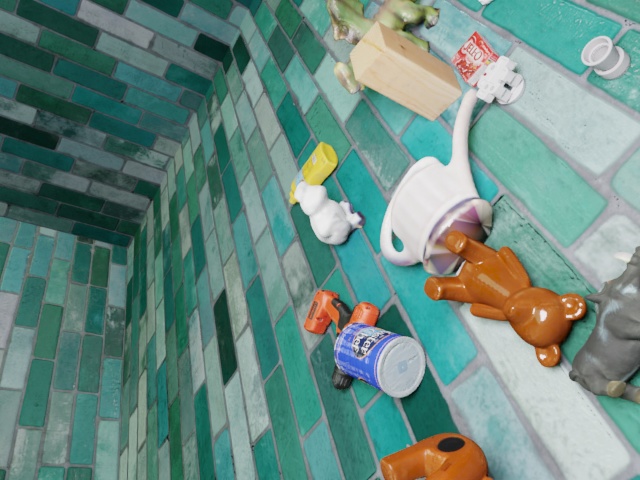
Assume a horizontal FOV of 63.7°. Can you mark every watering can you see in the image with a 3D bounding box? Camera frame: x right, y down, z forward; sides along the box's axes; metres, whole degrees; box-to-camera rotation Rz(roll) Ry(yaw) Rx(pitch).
[{"bbox_3d":[0.221,-0.085,0.909,0.343,0.103,0.229,-60,34,20],"label":"watering can"}]

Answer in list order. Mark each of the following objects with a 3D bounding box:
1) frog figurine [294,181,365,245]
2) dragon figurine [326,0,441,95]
[{"bbox_3d":[0.004,-0.060,1.188,0.120,0.158,0.141,-52,36,31],"label":"frog figurine"},{"bbox_3d":[0.133,-0.510,1.165,0.122,0.242,0.413,-1,75,63],"label":"dragon figurine"}]
